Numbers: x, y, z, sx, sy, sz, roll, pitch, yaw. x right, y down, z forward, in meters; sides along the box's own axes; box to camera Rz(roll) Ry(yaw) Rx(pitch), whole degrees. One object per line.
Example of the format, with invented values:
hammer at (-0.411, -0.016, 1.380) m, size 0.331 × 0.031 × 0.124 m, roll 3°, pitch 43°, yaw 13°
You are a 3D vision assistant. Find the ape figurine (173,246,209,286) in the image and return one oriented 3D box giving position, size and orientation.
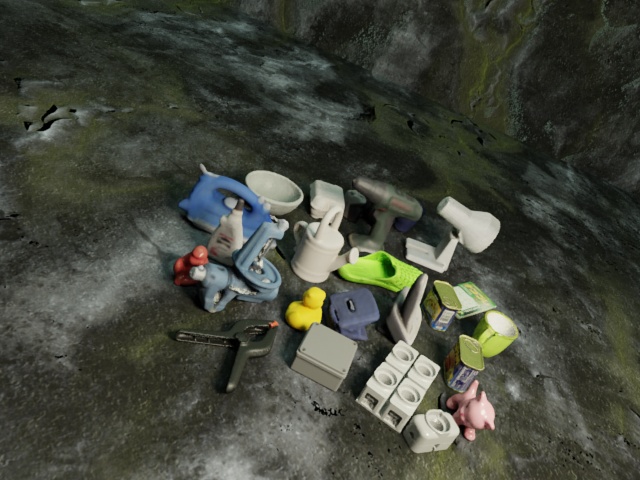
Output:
ape figurine at (-0.266, 0.051, 1.221) m, size 0.077 × 0.092 × 0.076 m, roll 28°, pitch 31°, yaw 6°

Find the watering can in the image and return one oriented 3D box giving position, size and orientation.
watering can at (0.014, 0.004, 1.388) m, size 0.173 × 0.194 × 0.101 m, roll 24°, pitch 31°, yaw -1°

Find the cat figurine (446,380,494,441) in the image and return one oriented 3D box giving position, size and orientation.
cat figurine at (0.312, 0.342, 1.162) m, size 0.067 × 0.117 × 0.128 m, roll 22°, pitch 31°, yaw -4°

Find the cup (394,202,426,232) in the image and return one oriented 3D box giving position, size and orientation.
cup at (0.257, -0.080, 1.780) m, size 0.117 × 0.095 × 0.092 m, roll 33°, pitch 32°, yaw 14°

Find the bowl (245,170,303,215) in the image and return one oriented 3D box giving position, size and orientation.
bowl at (-0.136, -0.118, 1.582) m, size 0.168 × 0.074 × 0.167 m, roll 18°, pitch 32°, yaw -11°

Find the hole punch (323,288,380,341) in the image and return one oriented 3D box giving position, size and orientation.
hole punch at (0.069, 0.164, 1.287) m, size 0.101 × 0.091 × 0.108 m, roll 9°, pitch 34°, yaw -24°

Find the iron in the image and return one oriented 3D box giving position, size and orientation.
iron at (-0.208, -0.084, 1.416) m, size 0.258 × 0.141 × 0.118 m, roll 23°, pitch 31°, yaw -3°

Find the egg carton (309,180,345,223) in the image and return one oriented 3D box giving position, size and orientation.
egg carton at (0.018, -0.115, 1.691) m, size 0.107 × 0.069 × 0.150 m, roll 16°, pitch 32°, yaw -14°

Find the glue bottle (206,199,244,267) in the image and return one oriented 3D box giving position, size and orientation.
glue bottle at (-0.203, -0.023, 1.297) m, size 0.078 × 0.173 × 0.037 m, roll 23°, pitch 31°, yaw -2°

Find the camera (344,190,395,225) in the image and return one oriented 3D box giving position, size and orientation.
camera at (0.157, -0.098, 1.731) m, size 0.144 × 0.101 × 0.136 m, roll -8°, pitch 44°, yaw -42°

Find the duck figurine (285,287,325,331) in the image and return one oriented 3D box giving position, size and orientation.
duck figurine at (-0.025, 0.144, 1.256) m, size 0.077 × 0.086 × 0.105 m, roll 37°, pitch 33°, yaw 19°

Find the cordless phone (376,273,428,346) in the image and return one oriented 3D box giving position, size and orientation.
cordless phone at (0.218, 0.142, 1.332) m, size 0.094 × 0.185 × 0.148 m, roll 28°, pitch 31°, yaw 6°

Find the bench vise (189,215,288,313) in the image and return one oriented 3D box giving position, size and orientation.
bench vise at (-0.151, 0.054, 1.173) m, size 0.121 × 0.219 × 0.208 m, roll 41°, pitch 35°, yaw 25°

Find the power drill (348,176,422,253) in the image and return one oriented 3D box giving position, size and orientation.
power drill at (0.158, -0.065, 1.579) m, size 0.230 × 0.208 × 0.075 m, roll 10°, pitch 34°, yaw -23°

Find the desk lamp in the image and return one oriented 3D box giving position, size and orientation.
desk lamp at (0.380, -0.013, 1.650) m, size 0.203 × 0.213 × 0.118 m, roll 20°, pitch 31°, yaw -7°
